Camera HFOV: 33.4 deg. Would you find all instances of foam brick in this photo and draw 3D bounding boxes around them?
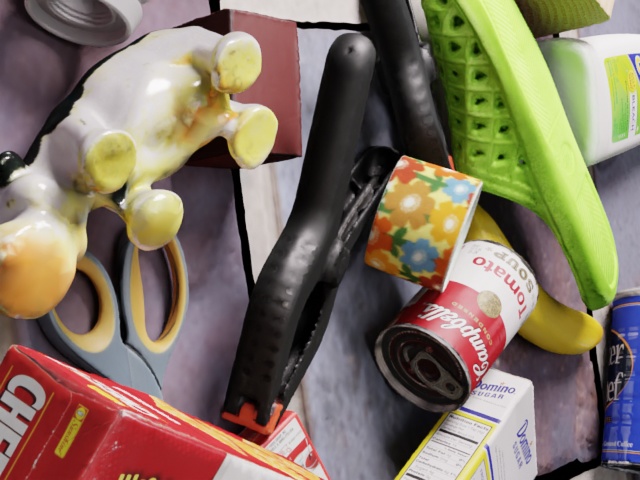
[{"bbox_3d":[-0.046,-0.080,0.580,0.051,0.053,0.078,1,85,-45],"label":"foam brick"}]

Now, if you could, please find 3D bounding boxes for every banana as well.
[{"bbox_3d":[0.153,0.037,0.776,0.197,0.037,0.069,46,57,-31],"label":"banana"}]

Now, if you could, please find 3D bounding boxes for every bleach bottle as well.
[{"bbox_3d":[0.253,-0.130,0.875,0.250,0.068,0.102,-23,110,-46],"label":"bleach bottle"}]

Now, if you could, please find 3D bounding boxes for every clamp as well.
[{"bbox_3d":[-0.004,0.001,0.586,0.164,0.036,0.210,71,39,-64],"label":"clamp"},{"bbox_3d":[0.051,-0.111,0.662,0.120,0.039,0.171,-50,123,-70],"label":"clamp"}]

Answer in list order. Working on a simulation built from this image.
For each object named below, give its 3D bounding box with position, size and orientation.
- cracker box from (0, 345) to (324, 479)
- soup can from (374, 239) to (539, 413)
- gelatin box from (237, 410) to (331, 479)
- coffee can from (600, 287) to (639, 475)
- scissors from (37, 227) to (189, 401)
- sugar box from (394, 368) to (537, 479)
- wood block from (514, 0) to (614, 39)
[{"bbox_3d":[-0.081,0.153,0.445,0.164,0.072,0.213,-62,146,-8],"label":"cracker box"},{"bbox_3d":[0.090,0.054,0.691,0.102,0.069,0.068,-44,115,-39],"label":"soup can"},{"bbox_3d":[-0.027,0.149,0.591,0.073,0.030,0.089,-41,114,-38],"label":"gelatin box"},{"bbox_3d":[0.280,0.116,0.847,0.102,0.103,0.140,20,72,-42],"label":"coffee can"},{"bbox_3d":[-0.102,0.086,0.533,0.096,0.016,0.202,9,79,-43],"label":"scissors"},{"bbox_3d":[0.079,0.170,0.668,0.176,0.048,0.093,-46,139,-40],"label":"sugar box"},{"bbox_3d":[0.173,-0.262,0.791,0.090,0.091,0.206,34,62,-38],"label":"wood block"}]
